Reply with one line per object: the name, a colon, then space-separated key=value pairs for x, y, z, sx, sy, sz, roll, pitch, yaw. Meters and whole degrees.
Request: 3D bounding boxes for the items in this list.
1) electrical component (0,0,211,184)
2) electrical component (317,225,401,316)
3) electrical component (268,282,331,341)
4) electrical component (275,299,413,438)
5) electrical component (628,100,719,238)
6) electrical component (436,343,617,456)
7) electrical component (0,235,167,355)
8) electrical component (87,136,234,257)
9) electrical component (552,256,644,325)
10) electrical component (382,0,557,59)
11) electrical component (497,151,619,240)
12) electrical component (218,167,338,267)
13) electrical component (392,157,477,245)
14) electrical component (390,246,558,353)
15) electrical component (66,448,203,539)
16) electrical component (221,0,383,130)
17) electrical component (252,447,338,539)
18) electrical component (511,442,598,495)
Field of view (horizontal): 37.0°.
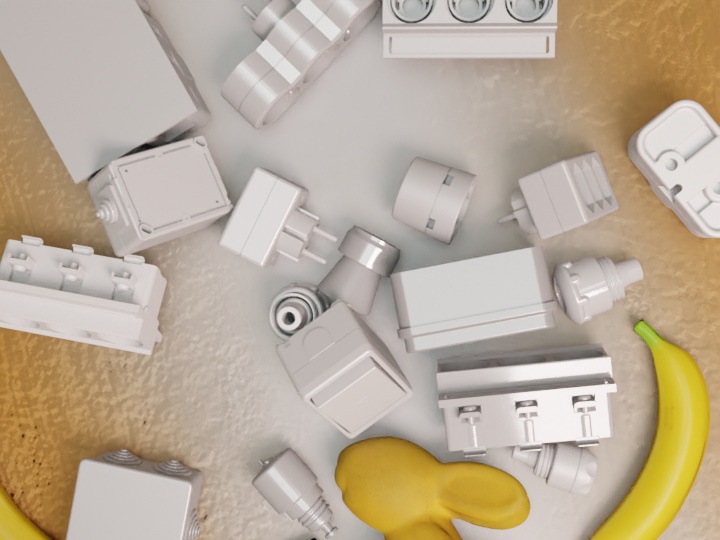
electrical component: x=-0.205 y=-0.171 z=0.813 sx=0.105 sy=0.060 sz=0.186 roll=-30 pitch=89 yaw=6
electrical component: x=0.000 y=0.000 z=0.804 sx=0.045 sy=0.045 sz=0.055 roll=29 pitch=94 yaw=4
electrical component: x=-0.048 y=0.034 z=0.802 sx=0.048 sy=0.062 sz=0.048 roll=0 pitch=92 yaw=6
electrical component: x=-0.006 y=0.079 z=0.785 sx=0.062 sy=0.096 sz=0.061 roll=-36 pitch=50 yaw=4
electrical component: x=0.239 y=-0.071 z=0.770 sx=0.054 sy=0.059 sz=0.095 roll=-39 pitch=88 yaw=6
electrical component: x=0.120 y=0.094 z=0.779 sx=0.121 sy=0.078 sz=0.063 roll=-6 pitch=98 yaw=6
electrical component: x=-0.214 y=0.018 z=0.817 sx=0.121 sy=0.078 sz=0.063 roll=10 pitch=71 yaw=6
electrical component: x=-0.155 y=-0.051 z=0.794 sx=0.096 sy=0.061 sz=0.061 roll=-22 pitch=89 yaw=-36
electrical component: x=0.175 y=0.009 z=0.788 sx=0.062 sy=0.048 sz=0.048 roll=-21 pitch=89 yaw=-1
electrical component: x=0.079 y=-0.191 z=0.780 sx=0.121 sy=0.063 sz=0.078 roll=1 pitch=92 yaw=5
electrical component: x=0.136 y=-0.049 z=0.783 sx=0.077 sy=0.066 sz=0.047 roll=-22 pitch=89 yaw=35
electrical component: x=-0.055 y=-0.031 z=0.808 sx=0.077 sy=0.047 sz=0.065 roll=27 pitch=94 yaw=4
electrical component: x=0.054 y=-0.052 z=0.793 sx=0.047 sy=0.055 sz=0.055 roll=23 pitch=94 yaw=9
electrical component: x=0.082 y=0.022 z=0.780 sx=0.113 sy=0.078 sz=0.057 roll=-11 pitch=88 yaw=6
electrical component: x=-0.172 y=0.191 z=0.826 sx=0.100 sy=0.048 sz=0.099 roll=11 pitch=93 yaw=5
electrical component: x=-0.055 y=-0.179 z=0.801 sx=0.074 sy=0.052 sz=0.138 roll=44 pitch=95 yaw=3
electrical component: x=-0.047 y=0.171 z=0.817 sx=0.040 sy=0.040 sz=0.078 roll=-43 pitch=88 yaw=5
electrical component: x=0.144 y=0.143 z=0.799 sx=0.061 sy=0.035 sz=0.035 roll=16 pitch=93 yaw=8
